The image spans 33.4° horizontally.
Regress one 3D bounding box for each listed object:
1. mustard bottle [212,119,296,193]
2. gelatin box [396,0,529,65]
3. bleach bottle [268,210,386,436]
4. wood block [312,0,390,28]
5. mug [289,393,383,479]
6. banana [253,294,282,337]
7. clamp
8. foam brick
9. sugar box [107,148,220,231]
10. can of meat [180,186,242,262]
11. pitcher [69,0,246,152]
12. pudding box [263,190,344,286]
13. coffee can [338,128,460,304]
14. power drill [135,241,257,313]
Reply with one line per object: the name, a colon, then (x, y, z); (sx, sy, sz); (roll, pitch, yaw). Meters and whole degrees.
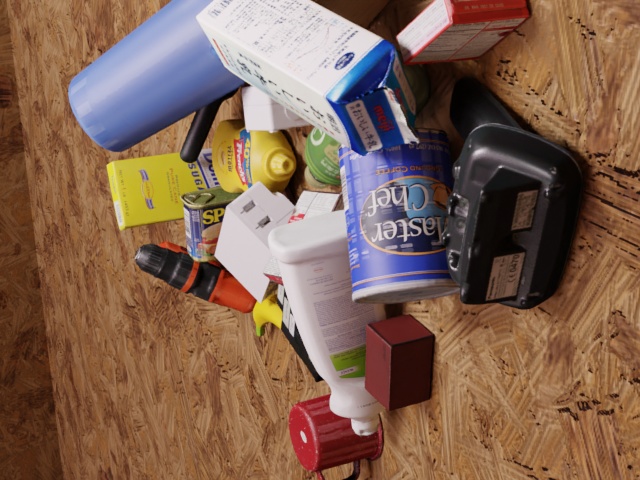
mustard bottle: (-0.078, -0.100, 1.337); (0.192, 0.058, 0.096); (-162, 70, -63)
gelatin box: (0.114, -0.173, 0.859); (0.089, 0.073, 0.030); (145, 114, -65)
bleach bottle: (0.020, 0.098, 1.118); (0.068, 0.102, 0.251); (-122, 18, -63)
wood block: (0.021, -0.263, 0.980); (0.206, 0.090, 0.090); (148, 110, -72)
mug: (0.017, 0.231, 1.234); (0.093, 0.081, 0.117); (-163, 65, -64)
banana: (-0.045, 0.106, 1.383); (0.198, 0.037, 0.069); (15, 131, 65)
clamp: (-0.135, -0.221, 1.410); (0.210, 0.036, 0.164); (-47, 37, 46)
foam brick: (0.080, 0.125, 1.086); (0.053, 0.051, 0.078); (40, 135, 54)
sugar box: (-0.196, -0.073, 1.465); (0.048, 0.176, 0.093); (171, 89, -69)
can of meat: (-0.133, -0.024, 1.440); (0.058, 0.102, 0.084); (37, 135, 56)
pitcher: (-0.175, -0.211, 1.273); (0.243, 0.149, 0.145); (-28, 72, 21)
pudding box: (-0.008, 0.001, 1.173); (0.090, 0.039, 0.113); (11, 74, 61)
coffee can: (0.073, -0.019, 0.953); (0.103, 0.102, 0.140); (152, 114, -65)
power drill: (-0.190, 0.045, 1.527); (0.057, 0.184, 0.188); (-65, 19, -1)
